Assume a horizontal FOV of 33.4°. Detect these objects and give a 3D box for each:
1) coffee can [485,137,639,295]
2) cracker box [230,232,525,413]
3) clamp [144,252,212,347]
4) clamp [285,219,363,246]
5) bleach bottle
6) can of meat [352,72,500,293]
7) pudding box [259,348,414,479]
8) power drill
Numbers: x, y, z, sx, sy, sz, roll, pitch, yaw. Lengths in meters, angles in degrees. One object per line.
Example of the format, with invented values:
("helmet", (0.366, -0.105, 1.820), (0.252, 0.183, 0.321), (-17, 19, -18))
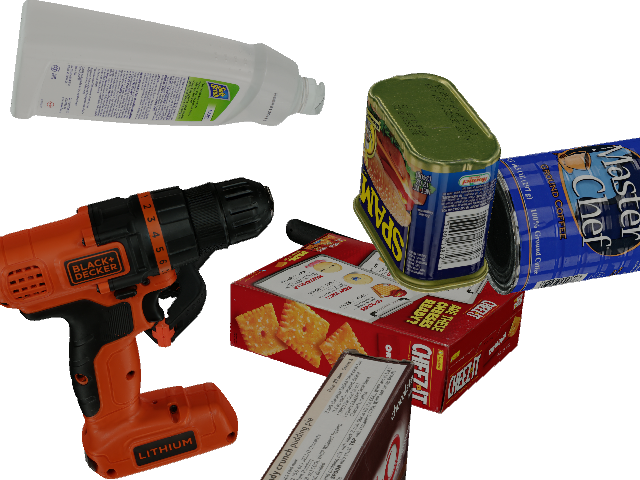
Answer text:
("coffee can", (0.196, -0.020, 0.806), (0.140, 0.103, 0.103), (-9, 1, -8))
("cracker box", (0.051, 0.067, 0.952), (0.214, 0.072, 0.163), (15, 24, 30))
("clamp", (-0.162, 0.034, 1.052), (0.120, 0.039, 0.171), (-3, 38, 8))
("clamp", (0.072, 0.023, 1.172), (0.164, 0.036, 0.210), (-15, 50, -33))
("bleach bottle", (-0.122, -0.131, 0.881), (0.250, 0.068, 0.103), (7, -30, -17))
("can of meat", (0.059, -0.035, 0.604), (0.057, 0.084, 0.102), (-9, 39, -15))
("pudding box", (0.007, 0.114, 0.463), (0.039, 0.090, 0.113), (11, 30, 16))
("power drill", (-0.108, 0.056, 0.702), (0.184, 0.187, 0.057), (-14, 28, -8))
